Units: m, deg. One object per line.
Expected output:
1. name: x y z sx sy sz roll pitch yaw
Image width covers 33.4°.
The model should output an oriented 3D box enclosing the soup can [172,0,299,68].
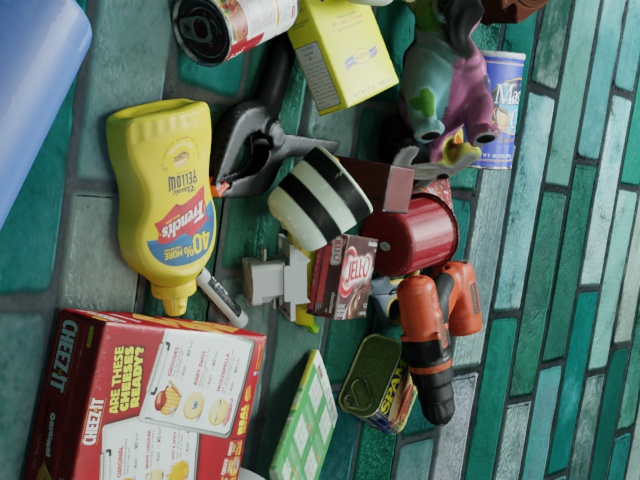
1. soup can: -0.075 -0.205 0.966 0.102 0.069 0.068 -37 128 -43

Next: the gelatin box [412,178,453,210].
1. gelatin box: 0.135 -0.033 1.328 0.073 0.030 0.089 -38 128 -41

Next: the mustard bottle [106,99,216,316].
1. mustard bottle: -0.136 -0.024 0.946 0.096 0.058 0.192 -23 118 -46

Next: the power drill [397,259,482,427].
1. power drill: 0.151 0.113 1.311 0.187 0.057 0.184 -39 121 -65

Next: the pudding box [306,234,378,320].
1. pudding box: 0.025 0.038 1.149 0.113 0.039 0.090 6 95 -73

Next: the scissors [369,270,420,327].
1. scissors: 0.058 0.073 1.269 0.201 0.016 0.096 -20 115 -49

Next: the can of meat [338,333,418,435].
1. can of meat: 0.076 0.177 1.290 0.083 0.058 0.102 45 64 -51

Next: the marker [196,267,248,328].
1. marker: -0.105 0.048 1.040 0.020 0.020 0.121 -60 140 -23

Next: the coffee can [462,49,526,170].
1. coffee can: 0.191 -0.161 1.304 0.102 0.103 0.140 -8 106 -52

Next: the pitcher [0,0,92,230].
1. pitcher: -0.262 -0.076 0.718 0.242 0.145 0.149 -67 155 -20

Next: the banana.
1. banana: -0.014 0.007 1.140 0.069 0.037 0.198 -13 113 -71

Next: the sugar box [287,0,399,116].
1. sugar box: 0.009 -0.220 1.047 0.093 0.048 0.176 -33 107 -44

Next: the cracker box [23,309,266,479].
1. cracker box: -0.153 0.153 0.965 0.213 0.072 0.164 12 89 -53

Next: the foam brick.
1. foam brick: 0.056 -0.060 1.175 0.051 0.078 0.053 2 100 -55

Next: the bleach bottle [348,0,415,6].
1. bleach bottle: -0.002 -0.291 0.973 0.250 0.068 0.102 21 83 -33

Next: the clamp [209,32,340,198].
1. clamp: -0.054 -0.116 1.045 0.209 0.036 0.164 -44 130 -42

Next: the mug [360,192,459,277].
1. mug: 0.097 -0.014 1.245 0.081 0.093 0.117 -17 83 -44
